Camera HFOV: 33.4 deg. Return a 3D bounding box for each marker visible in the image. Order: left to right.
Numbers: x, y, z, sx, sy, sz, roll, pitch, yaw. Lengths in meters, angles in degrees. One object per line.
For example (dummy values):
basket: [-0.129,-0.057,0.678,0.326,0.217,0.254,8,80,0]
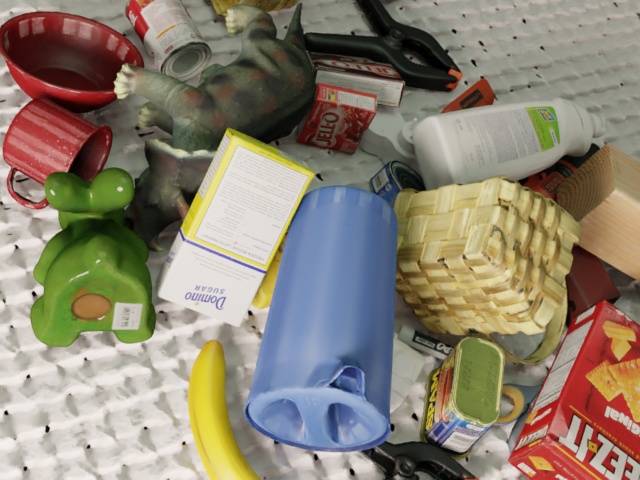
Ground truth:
marker: [0.140,0.124,1.154,0.121,0.020,0.020,24,53,-2]

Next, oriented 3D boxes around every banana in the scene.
banana: [-0.090,0.187,1.025,0.069,0.037,0.198,-6,59,-42]

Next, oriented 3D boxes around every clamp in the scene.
clamp: [0.091,-0.264,1.391,0.210,0.036,0.164,25,53,-4]
clamp: [0.072,0.237,1.041,0.171,0.039,0.120,18,54,-6]

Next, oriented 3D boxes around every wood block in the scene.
wood block: [0.386,-0.012,1.247,0.206,0.091,0.090,29,40,-18]

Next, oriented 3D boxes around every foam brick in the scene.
foam brick: [0.299,0.052,1.236,0.051,0.053,0.078,-14,62,-27]

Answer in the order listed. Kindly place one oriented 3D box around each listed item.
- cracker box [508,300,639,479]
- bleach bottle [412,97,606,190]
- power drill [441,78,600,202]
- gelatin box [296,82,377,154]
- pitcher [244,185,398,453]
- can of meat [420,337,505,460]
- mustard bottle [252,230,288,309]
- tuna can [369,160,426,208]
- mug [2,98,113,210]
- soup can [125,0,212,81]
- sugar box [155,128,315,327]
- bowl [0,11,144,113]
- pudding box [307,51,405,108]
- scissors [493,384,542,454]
cracker box: [0.315,0.191,1.124,0.164,0.072,0.213,37,52,-2]
bleach bottle: [0.235,-0.112,1.253,0.250,0.068,0.102,-11,80,-27]
power drill: [0.244,-0.115,1.329,0.188,0.057,0.184,43,55,13]
gelatin box: [0.018,-0.140,1.248,0.073,0.089,0.030,11,57,-13]
pitcher: [0.007,0.076,1.031,0.149,0.145,0.242,-9,52,25]
can of meat: [0.147,0.160,1.091,0.057,0.084,0.102,18,53,-7]
mustard bottle: [-0.007,0.001,1.163,0.191,0.058,0.096,-20,69,-30]
tuna can: [0.099,-0.050,1.225,0.086,0.034,0.086,36,27,-21]
mug: [-0.283,-0.087,1.117,0.081,0.093,0.117,28,79,7]
soup can: [-0.180,-0.246,1.267,0.068,0.069,0.102,-19,66,-29]
sugar box: [-0.085,-0.011,1.052,0.093,0.176,0.048,24,12,-20]
bowl: [-0.280,-0.189,1.187,0.162,0.055,0.162,15,37,-12]
pudding box: [0.040,-0.196,1.299,0.113,0.039,0.090,5,20,-10]
scissors: [0.238,0.154,1.169,0.096,0.016,0.201,31,52,3]
